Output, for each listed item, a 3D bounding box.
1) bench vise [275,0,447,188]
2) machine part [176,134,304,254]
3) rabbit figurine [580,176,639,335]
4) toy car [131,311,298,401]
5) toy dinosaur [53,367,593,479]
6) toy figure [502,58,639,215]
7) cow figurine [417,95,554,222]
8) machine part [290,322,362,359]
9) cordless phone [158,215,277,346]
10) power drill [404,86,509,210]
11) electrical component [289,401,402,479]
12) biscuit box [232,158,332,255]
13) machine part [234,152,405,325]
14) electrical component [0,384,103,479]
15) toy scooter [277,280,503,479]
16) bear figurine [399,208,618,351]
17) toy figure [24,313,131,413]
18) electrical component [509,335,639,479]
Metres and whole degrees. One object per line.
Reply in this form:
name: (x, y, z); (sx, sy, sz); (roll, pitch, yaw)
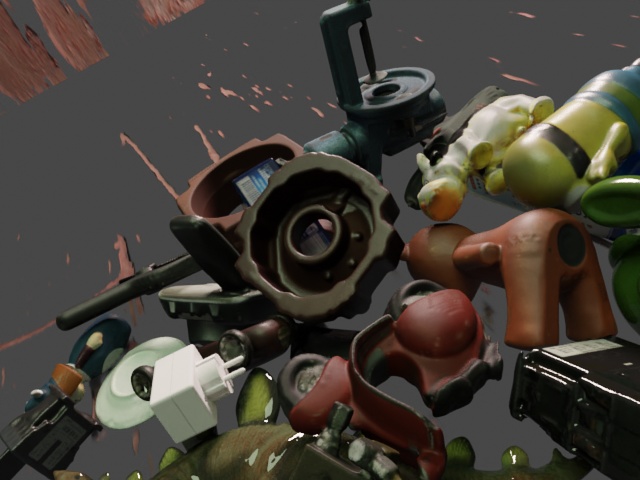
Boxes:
bench vise: (0.044, -0.172, 0.637); (0.224, 0.240, 0.129); (-22, 34, -7)
machine part: (-0.099, -0.060, 0.802); (0.201, 0.087, 0.201); (-36, 37, -9)
rabbit figurine: (0.287, -0.002, 0.396); (0.121, 0.170, 0.159); (-27, 55, -4)
toy car: (-0.113, 0.127, 0.566); (0.202, 0.053, 0.089); (-26, -4, 29)
toy dinosaur: (-0.015, 0.197, 0.429); (0.472, 0.104, 0.199); (-2, 38, 18)
toy figure: (0.248, -0.097, 0.502); (0.089, 0.082, 0.180); (37, 78, 27)
cow figurine: (0.160, -0.091, 0.573); (0.167, 0.068, 0.098); (-35, 32, -5)
machine part: (0.033, 0.104, 0.545); (0.139, 0.039, 0.084); (-3, 8, 38)
cordless phone: (-0.139, 0.042, 0.622); (0.147, 0.184, 0.089); (0, 49, 32)
power drill: (0.142, -0.144, 0.762); (0.232, 0.085, 0.208); (-41, 34, -17)
electrical component: (0.012, 0.160, 0.323); (0.078, 0.045, 0.102); (28, 82, 29)
biscuit box: (-0.028, -0.003, 0.639); (0.059, 0.062, 0.203); (-33, 65, -6)
machine part: (-0.001, -0.002, 0.556); (0.179, 0.056, 0.179); (-8, 69, 22)
electrical component: (-0.315, 0.229, 0.597); (0.048, 0.074, 0.119); (13, 48, 42)
toy scooter: (0.070, 0.106, 0.400); (0.184, 0.075, 0.135); (-26, 36, -24)
bear figurine: (0.158, 0.038, 0.520); (0.120, 0.132, 0.196); (1, -11, -33)
toy figure: (-0.304, 0.162, 0.680); (0.058, 0.064, 0.154); (12, 49, 24)
electrical component: (0.217, 0.115, 0.361); (0.115, 0.058, 0.134); (-3, 12, -26)
